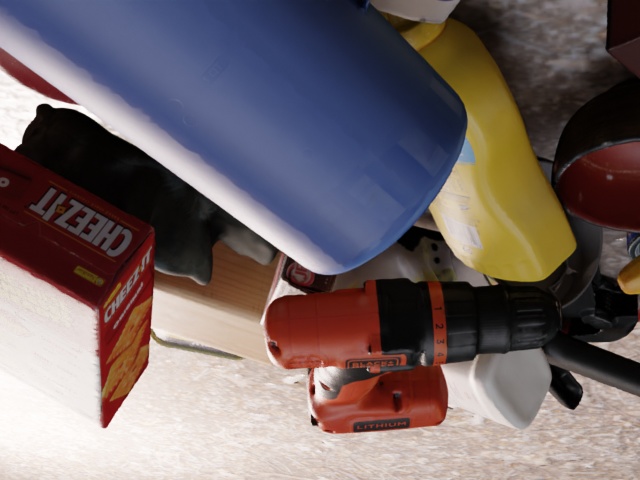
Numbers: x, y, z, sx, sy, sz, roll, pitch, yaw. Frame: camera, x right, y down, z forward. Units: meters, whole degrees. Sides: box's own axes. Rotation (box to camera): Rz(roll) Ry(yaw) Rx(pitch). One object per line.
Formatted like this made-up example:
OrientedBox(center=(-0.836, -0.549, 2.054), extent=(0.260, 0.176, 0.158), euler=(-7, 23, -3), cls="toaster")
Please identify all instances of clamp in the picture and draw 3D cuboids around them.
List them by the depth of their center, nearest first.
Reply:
OrientedBox(center=(0.237, 0.053, 0.857), extent=(0.120, 0.039, 0.171), euler=(24, 160, 4), cls="clamp")
OrientedBox(center=(0.178, 0.090, 0.907), extent=(0.210, 0.036, 0.165), euler=(29, 162, -2), cls="clamp")

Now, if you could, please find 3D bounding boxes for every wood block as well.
OrientedBox(center=(-0.101, 0.020, 0.838), extent=(0.205, 0.091, 0.090), euler=(21, 151, -25), cls="wood block")

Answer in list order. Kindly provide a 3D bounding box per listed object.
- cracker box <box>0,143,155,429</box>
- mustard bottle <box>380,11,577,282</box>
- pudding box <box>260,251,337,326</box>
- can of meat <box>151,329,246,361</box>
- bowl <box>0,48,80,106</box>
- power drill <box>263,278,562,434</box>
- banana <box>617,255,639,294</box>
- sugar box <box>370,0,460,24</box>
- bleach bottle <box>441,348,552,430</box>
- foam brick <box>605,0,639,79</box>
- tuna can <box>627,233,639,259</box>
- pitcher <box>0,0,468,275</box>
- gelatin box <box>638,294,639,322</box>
OrientedBox(center=(-0.193, 0.026, 0.695), extent=(0.164, 0.072, 0.214), euler=(28, 150, 5), cls="cracker box")
OrientedBox(center=(0.076, -0.065, 0.604), extent=(0.096, 0.058, 0.191), euler=(31, 157, 54), cls="mustard bottle")
OrientedBox(center=(-0.005, 0.001, 0.741), extent=(0.039, 0.113, 0.090), euler=(20, 153, -4), cls="pudding box")
OrientedBox(center=(-0.099, 0.063, 0.966), extent=(0.102, 0.057, 0.084), euler=(12, 152, -9), cls="can of meat")
OrientedBox(center=(-0.135, -0.122, 0.596), extent=(0.162, 0.055, 0.162), euler=(7, 154, 3), cls="bowl")
OrientedBox(center=(0.058, 0.079, 0.722), extent=(0.184, 0.057, 0.188), euler=(-2, 154, 0), cls="power drill")
OrientedBox(center=(0.271, -0.024, 0.654), extent=(0.069, 0.037, 0.198), euler=(15, 136, -32), cls="banana")
OrientedBox(center=(0.047, -0.165, 0.461), extent=(0.093, 0.048, 0.176), euler=(14, 153, -12), cls="sugar box")
OrientedBox(center=(0.064, 0.085, 0.902), extent=(0.251, 0.068, 0.102), euler=(13, 153, 41), cls="bleach bottle")
OrientedBox(center=(0.187, -0.106, 0.535), extent=(0.078, 0.051, 0.053), euler=(27, 149, -34), cls="foam brick")
OrientedBox(center=(0.257, -0.006, 0.741), extent=(0.086, 0.033, 0.086), euler=(7, 154, 3), cls="tuna can")
OrientedBox(center=(-0.045, -0.101, 0.457), extent=(0.242, 0.145, 0.149), euler=(39, 161, -19), cls="pitcher")
OrientedBox(center=(0.274, 0.035, 0.743), extent=(0.089, 0.030, 0.073), euler=(5, 153, 5), cls="gelatin box")
